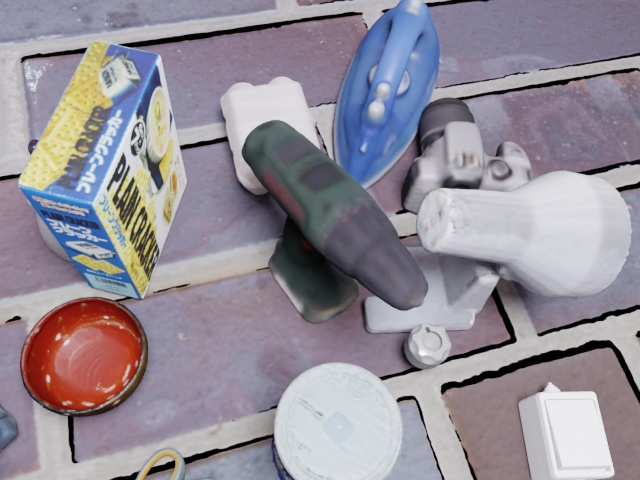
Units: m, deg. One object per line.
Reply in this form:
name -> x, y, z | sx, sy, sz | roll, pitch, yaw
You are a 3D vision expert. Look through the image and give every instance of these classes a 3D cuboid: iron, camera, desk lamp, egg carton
iron -> 0.082, -0.188, 0.695 | 0.118, 0.141, 0.258 | 18, 63, 3
camera -> 0.175, -0.106, 0.688 | 0.143, 0.101, 0.137 | 3, 64, -5
desk lamp -> 0.157, 0.016, 0.564 | 0.203, 0.213, 0.118 | -3, 64, -8
egg carton -> -0.057, -0.127, 0.689 | 0.107, 0.069, 0.150 | -12, 66, -12

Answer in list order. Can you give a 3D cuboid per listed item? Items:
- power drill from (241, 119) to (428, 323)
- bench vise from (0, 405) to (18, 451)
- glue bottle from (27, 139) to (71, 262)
power drill -> 0.005, 0.002, 0.556 | 0.076, 0.208, 0.229 | -32, 71, -19
bench vise -> -0.337, 0.103, 0.461 | 0.207, 0.220, 0.121 | 27, 64, 7
glue bottle -> -0.256, -0.044, 0.568 | 0.037, 0.173, 0.078 | 22, 64, 5
